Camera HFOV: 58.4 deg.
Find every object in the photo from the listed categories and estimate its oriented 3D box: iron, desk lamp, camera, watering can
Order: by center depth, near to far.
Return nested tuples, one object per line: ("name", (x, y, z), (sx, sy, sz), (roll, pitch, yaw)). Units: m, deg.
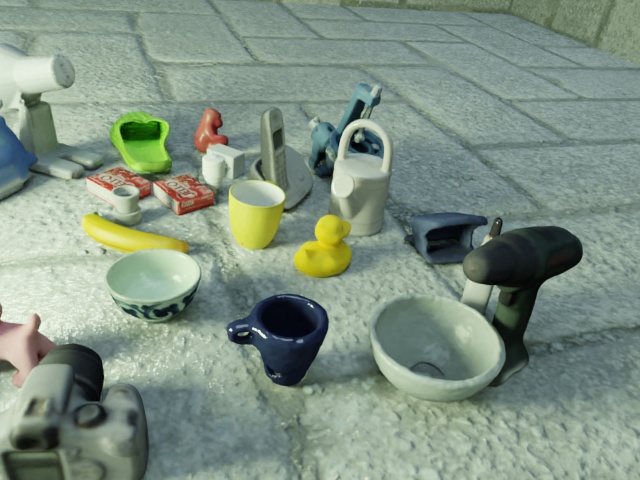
("camera", (-0.244, 0.163, 0.572), (0.143, 0.101, 0.136), (1, 33, -10))
("iron", (-0.590, -0.128, 0.921), (0.118, 0.141, 0.259), (16, 33, 13))
("watering can", (0.072, -0.108, 0.977), (0.101, 0.194, 0.173), (7, 32, 0))
("desk lamp", (-0.516, -0.243, 1.050), (0.203, 0.213, 0.118), (15, 33, 13))

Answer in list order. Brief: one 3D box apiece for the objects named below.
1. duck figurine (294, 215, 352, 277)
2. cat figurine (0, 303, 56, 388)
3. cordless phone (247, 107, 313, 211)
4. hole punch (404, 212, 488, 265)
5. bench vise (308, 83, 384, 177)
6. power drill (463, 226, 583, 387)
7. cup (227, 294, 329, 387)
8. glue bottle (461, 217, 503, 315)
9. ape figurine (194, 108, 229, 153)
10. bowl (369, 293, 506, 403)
("duck figurine", (0.008, 0.003, 0.890), (0.105, 0.086, 0.077), (-20, 41, -36))
("cat figurine", (-0.368, 0.094, 0.639), (0.127, 0.118, 0.067), (9, 32, 3))
("cordless phone", (-0.066, -0.156, 1.032), (0.094, 0.185, 0.148), (16, 33, 14))
("hole punch", (0.210, -0.020, 0.963), (0.109, 0.091, 0.101), (-5, 34, -18))
("bench vise", (0.047, -0.207, 1.103), (0.206, 0.220, 0.122), (23, 35, 23))
("power drill", (0.235, 0.075, 0.709), (0.230, 0.208, 0.075), (-21, 42, -37))
("cup", (-0.051, 0.127, 0.675), (0.118, 0.095, 0.091), (-4, 34, -17))
("glue bottle", (0.224, 0.044, 0.788), (0.037, 0.173, 0.078), (15, 33, 12))
("ape figurine", (-0.226, -0.232, 1.206), (0.076, 0.092, 0.077), (-3, 34, -15))
("bowl", (0.137, 0.143, 0.706), (0.167, 0.075, 0.167), (5, 32, -3))
